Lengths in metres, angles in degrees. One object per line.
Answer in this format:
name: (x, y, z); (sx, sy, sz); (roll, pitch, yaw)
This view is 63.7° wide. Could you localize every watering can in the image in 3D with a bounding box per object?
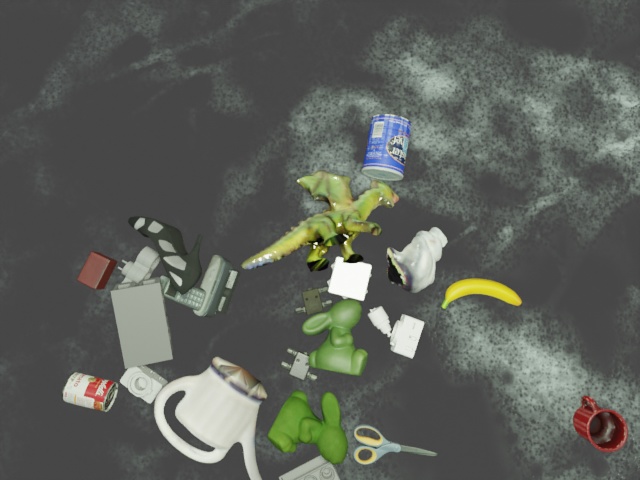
watering can: (-0.204, 0.417, 1.182); (0.346, 0.104, 0.225); (38, 83, -9)

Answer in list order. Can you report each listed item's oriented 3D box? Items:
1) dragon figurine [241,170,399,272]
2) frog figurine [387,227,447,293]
dragon figurine: (0.004, -0.062, 1.240); (0.411, 0.119, 0.248); (-8, 53, -9)
frog figurine: (0.247, 0.048, 1.230); (0.160, 0.124, 0.135); (-24, 117, -12)
